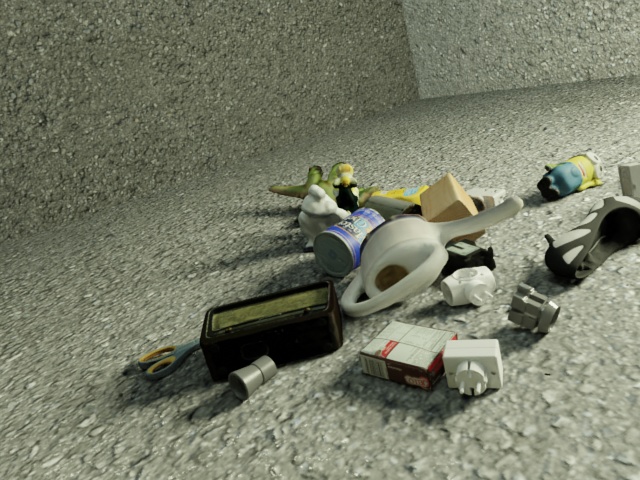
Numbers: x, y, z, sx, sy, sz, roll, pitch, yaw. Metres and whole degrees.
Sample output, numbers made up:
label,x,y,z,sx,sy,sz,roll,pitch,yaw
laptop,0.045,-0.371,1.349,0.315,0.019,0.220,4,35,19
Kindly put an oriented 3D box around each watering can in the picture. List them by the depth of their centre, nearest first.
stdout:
label,x,y,z,sx,sy,sz,roll,pitch,yaw
watering can,0.179,0.013,0.910,0.346,0.103,0.228,-35,15,11

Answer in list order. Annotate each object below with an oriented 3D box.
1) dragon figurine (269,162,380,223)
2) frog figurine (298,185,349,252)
label,x,y,z,sx,sy,sz,roll,pitch,yaw
dragon figurine,-0.009,-0.124,1.540,0.409,0.120,0.248,-8,27,23
frog figurine,0.004,-0.063,1.248,0.137,0.157,0.124,3,24,45
